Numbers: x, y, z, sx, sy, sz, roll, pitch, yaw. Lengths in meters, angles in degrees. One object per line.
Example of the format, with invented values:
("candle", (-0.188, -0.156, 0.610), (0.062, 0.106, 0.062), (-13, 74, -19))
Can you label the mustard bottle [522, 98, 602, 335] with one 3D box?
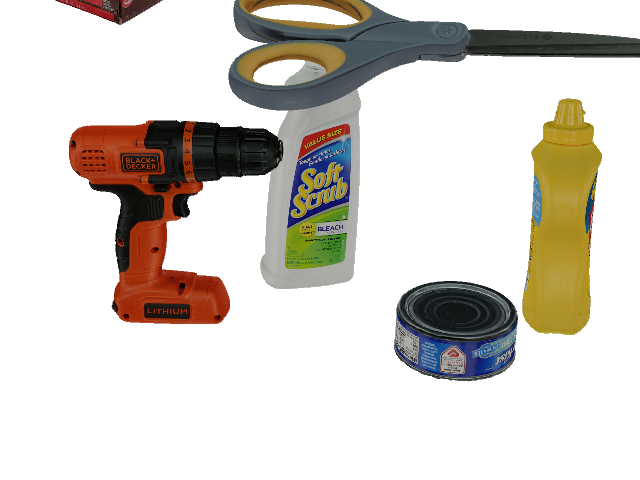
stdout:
("mustard bottle", (0.204, -0.024, 0.903), (0.058, 0.192, 0.096), (4, 19, 13))

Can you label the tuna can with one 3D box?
("tuna can", (0.095, 0.062, 0.749), (0.086, 0.034, 0.086), (1, 26, 0))

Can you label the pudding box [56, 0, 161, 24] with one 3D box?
("pudding box", (-0.162, -0.212, 0.822), (0.090, 0.039, 0.113), (23, 34, 12))

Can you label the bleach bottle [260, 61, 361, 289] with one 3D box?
("bleach bottle", (-0.011, -0.076, 1.090), (0.102, 0.251, 0.068), (-5, 27, -12))

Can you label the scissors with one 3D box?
("scissors", (0.045, -0.082, 0.491), (0.202, 0.016, 0.096), (15, 49, 18))

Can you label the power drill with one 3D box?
("power drill", (-0.122, -0.017, 0.949), (0.184, 0.188, 0.057), (2, 26, 5))
